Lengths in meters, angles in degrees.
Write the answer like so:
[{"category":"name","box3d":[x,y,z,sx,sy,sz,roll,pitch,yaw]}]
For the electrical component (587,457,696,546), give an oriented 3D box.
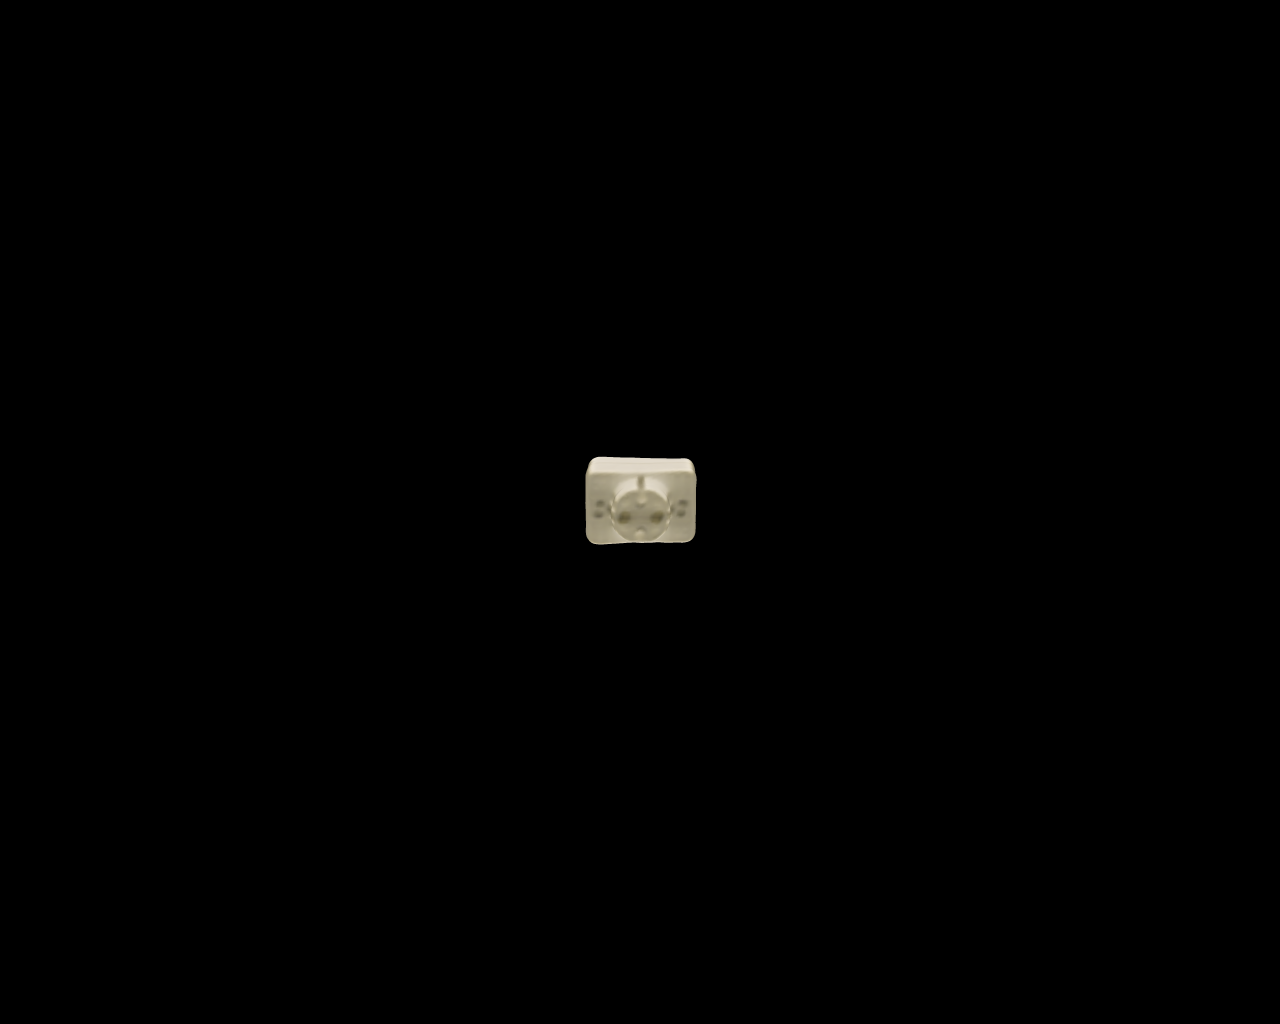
[{"category":"electrical component","box3d":[0.001,-0.003,0.650,0.066,0.047,0.077,0,16,0]}]
